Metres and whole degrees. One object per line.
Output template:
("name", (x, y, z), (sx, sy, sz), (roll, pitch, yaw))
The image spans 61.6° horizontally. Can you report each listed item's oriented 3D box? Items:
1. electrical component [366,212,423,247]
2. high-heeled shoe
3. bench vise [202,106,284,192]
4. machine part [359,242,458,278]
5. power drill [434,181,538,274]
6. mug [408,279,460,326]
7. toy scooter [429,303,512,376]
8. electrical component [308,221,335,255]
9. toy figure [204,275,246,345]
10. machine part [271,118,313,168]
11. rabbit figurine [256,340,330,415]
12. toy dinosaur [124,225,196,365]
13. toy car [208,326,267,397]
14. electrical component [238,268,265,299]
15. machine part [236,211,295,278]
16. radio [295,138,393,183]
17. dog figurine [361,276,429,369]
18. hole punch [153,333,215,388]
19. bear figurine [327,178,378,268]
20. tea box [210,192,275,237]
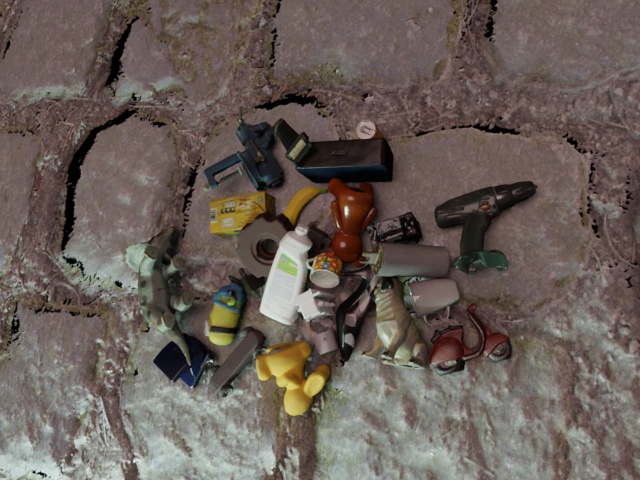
("electrical component", (0.176, -0.018, 1.265), (0.115, 0.134, 0.058), (-18, 74, 14))
("high-heeled shoe", (0.117, 0.170, 1.300), (0.145, 0.086, 0.248), (1, 97, -10))
("bench vise", (-0.218, -0.213, 1.449), (0.241, 0.129, 0.223), (-30, 89, -6))
("machine part", (0.205, 0.048, 1.225), (0.243, 0.079, 0.079), (3, 78, -19))
("power drill", (0.372, -0.033, 1.196), (0.232, 0.085, 0.207), (-10, 57, 24))
("mug", (0.267, 0.136, 1.230), (0.107, 0.080, 0.109), (-17, 72, 7))
("toy scooter", (0.321, 0.218, 1.195), (0.184, 0.075, 0.135), (-19, 73, 13))
("electrical component", (-0.004, -0.004, 1.380), (0.102, 0.045, 0.078), (22, 116, 26))
("toy figure", (-0.243, 0.186, 1.409), (0.089, 0.082, 0.180), (21, 84, 26))
("machine part", (-0.072, -0.245, 1.322), (0.139, 0.039, 0.084), (50, 117, 34))
("rabbit figurine", (-0.056, 0.336, 1.308), (0.162, 0.122, 0.173), (-13, 89, 8))
("toy dinosaur", (-0.432, 0.147, 1.443), (0.192, 0.131, 0.405), (-30, 66, 50))
("toy car", (-0.212, 0.315, 1.385), (0.202, 0.053, 0.089), (-51, 52, 5))
("electrical component", (-0.175, 0.110, 1.408), (0.021, 0.063, 0.094), (-39, 79, 37))
("machine part", (-0.129, 0.017, 1.373), (0.180, 0.056, 0.179), (5, 109, 14))
("radio", (0.066, -0.194, 1.342), (0.230, 0.131, 0.073), (2, 79, 21))
("dog figurine", (0.191, 0.189, 1.230), (0.121, 0.172, 0.190), (-9, 61, 48))
("hole punch", (-0.361, 0.312, 1.412), (0.142, 0.092, 0.115), (26, 87, 43))
("bear figurine", (0.073, -0.039, 1.333), (0.120, 0.132, 0.195), (4, 113, -12))
("tea box", (-0.209, -0.068, 1.454), (0.170, 0.068, 0.098), (-5, 78, 18))
